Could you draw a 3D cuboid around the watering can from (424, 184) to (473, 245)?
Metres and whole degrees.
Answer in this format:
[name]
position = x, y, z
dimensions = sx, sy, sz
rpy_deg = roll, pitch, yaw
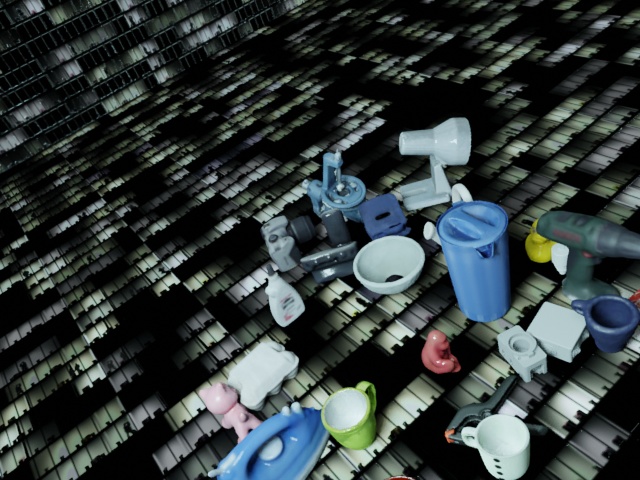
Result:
[watering can]
position = 0.323, -0.036, 1.290
dimensions = 0.173, 0.194, 0.100
rpy_deg = -34, 40, -15

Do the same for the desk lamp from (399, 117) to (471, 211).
[desk lamp]
position = 0.294, -0.202, 1.481
dimensions = 0.203, 0.214, 0.118
rpy_deg = -15, 39, 8

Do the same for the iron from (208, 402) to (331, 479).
[iron]
position = -0.085, 0.373, 1.039
dimensions = 0.259, 0.142, 0.118
rpy_deg = -41, 43, -23

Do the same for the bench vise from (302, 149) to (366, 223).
[bench vise]
position = 0.024, -0.142, 1.529
dimensions = 0.206, 0.220, 0.121
rpy_deg = 1, 44, 25

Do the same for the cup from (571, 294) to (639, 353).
[cup]
position = 0.520, 0.158, 1.054
dimensions = 0.117, 0.095, 0.092
rpy_deg = 20, 54, 40

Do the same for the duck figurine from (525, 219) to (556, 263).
[duck figurine]
position = 0.495, -0.013, 1.272
dimensions = 0.077, 0.086, 0.105
rpy_deg = 11, 48, 33

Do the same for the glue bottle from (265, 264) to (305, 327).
[glue bottle]
position = -0.091, 0.119, 1.313
dimensions = 0.078, 0.173, 0.037
rpy_deg = -41, 43, -23

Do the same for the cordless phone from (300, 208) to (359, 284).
[cordless phone]
position = 0.013, 0.005, 1.390
dimensions = 0.147, 0.185, 0.094
rpy_deg = -20, 39, 1

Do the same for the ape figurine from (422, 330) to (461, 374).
[ape figurine]
position = 0.233, 0.213, 1.122
dimensions = 0.076, 0.092, 0.078
rpy_deg = -1, 43, 23

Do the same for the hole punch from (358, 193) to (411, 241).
[hole punch]
position = 0.165, -0.054, 1.465
dimensions = 0.108, 0.091, 0.101
rpy_deg = -22, 39, -1

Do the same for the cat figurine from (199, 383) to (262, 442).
[cat figurine]
position = -0.181, 0.335, 1.146
dimensions = 0.067, 0.118, 0.127
rpy_deg = -42, 43, -23

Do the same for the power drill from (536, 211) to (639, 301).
[power drill]
position = 0.525, 0.038, 1.101
dimensions = 0.076, 0.209, 0.228
rpy_deg = -36, 41, -18

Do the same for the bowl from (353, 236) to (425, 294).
[bowl]
position = 0.165, 0.071, 1.333
dimensions = 0.167, 0.075, 0.167
rpy_deg = -12, 39, 11

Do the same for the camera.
[camera]
position = -0.079, -0.011, 1.518
dimensions = 0.137, 0.101, 0.143
rpy_deg = -24, 39, -4

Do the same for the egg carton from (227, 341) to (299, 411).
[egg carton]
position = -0.121, 0.285, 1.216
dimensions = 0.150, 0.069, 0.107
rpy_deg = -42, 43, -24
